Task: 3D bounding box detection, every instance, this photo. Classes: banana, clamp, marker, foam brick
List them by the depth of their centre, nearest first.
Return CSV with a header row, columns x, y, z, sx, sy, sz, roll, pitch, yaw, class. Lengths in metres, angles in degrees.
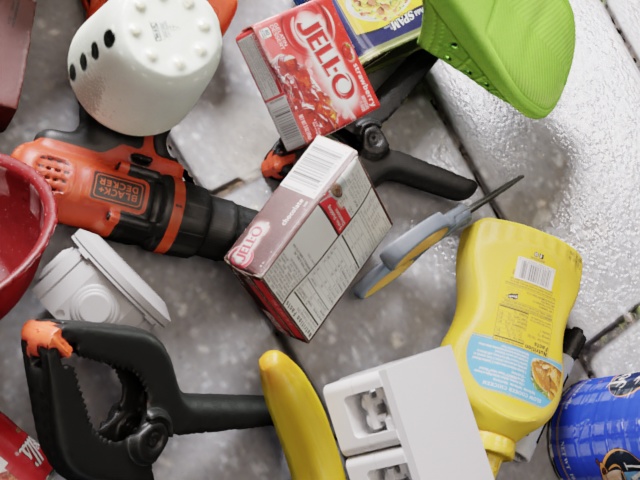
x,y,z,sx,sy,sz,roll,pitch,yaw,class
-0.111,0.124,0.629,0.209,0.036,0.164,50,59,-43,clamp
-0.215,-0.115,0.676,0.052,0.051,0.078,14,71,-24,foam brick
-0.002,0.161,0.696,0.037,0.069,0.198,-13,96,5,banana
0.036,-0.083,0.797,0.171,0.039,0.120,-6,78,-27,clamp
0.177,0.117,0.826,0.020,0.020,0.121,39,63,-12,marker

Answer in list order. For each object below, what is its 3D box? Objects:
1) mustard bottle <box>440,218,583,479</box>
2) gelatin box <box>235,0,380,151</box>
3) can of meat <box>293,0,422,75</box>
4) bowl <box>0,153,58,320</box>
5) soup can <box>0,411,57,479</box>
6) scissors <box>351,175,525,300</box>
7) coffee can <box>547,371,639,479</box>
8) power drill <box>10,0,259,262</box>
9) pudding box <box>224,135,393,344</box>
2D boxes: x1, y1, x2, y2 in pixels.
x,y,z,sx,sy,sz,roll,pitch,yaw,class
0.136,0.086,0.791,0.096,0.058,0.191,21,68,-18,mustard bottle
-0.008,-0.117,0.739,0.073,0.030,0.089,-30,100,-34,gelatin box
0.037,-0.176,0.812,0.101,0.058,0.084,-29,88,-30,can of meat
-0.226,0.015,0.608,0.162,0.055,0.162,-2,40,1,bowl
-0.209,0.121,0.609,0.102,0.069,0.068,44,63,-9,soup can
0.088,-0.003,0.805,0.016,0.096,0.201,52,31,9,scissors
0.252,0.145,0.785,0.102,0.141,0.103,7,74,-25,coffee can
-0.106,-0.084,0.718,0.184,0.057,0.187,16,70,-25,power drill
-0.005,0.001,0.723,0.113,0.039,0.090,-52,143,-17,pudding box
